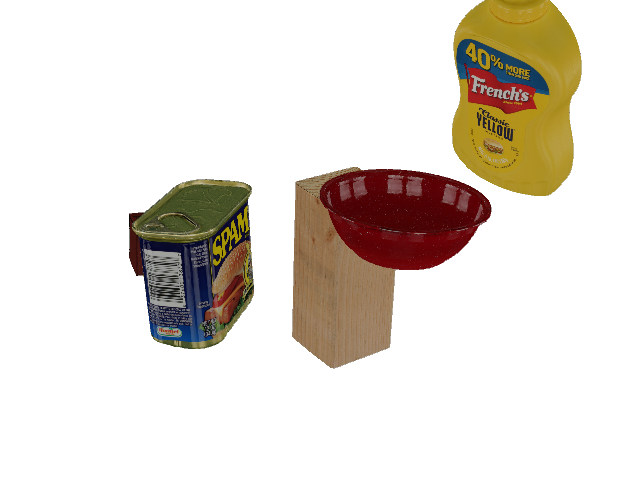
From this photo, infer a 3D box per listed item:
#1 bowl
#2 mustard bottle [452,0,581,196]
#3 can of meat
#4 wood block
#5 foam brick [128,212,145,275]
[{"bbox_3d":[0.077,-0.016,1.006,0.162,0.055,0.162,3,24,-2],"label":"bowl"},{"bbox_3d":[0.143,-0.122,0.781,0.096,0.191,0.058,32,60,29],"label":"mustard bottle"},{"bbox_3d":[-0.082,0.015,0.728,0.057,0.084,0.102,4,23,15],"label":"can of meat"},{"bbox_3d":[0.027,0.031,1.247,0.090,0.206,0.090,-16,32,-31],"label":"wood block"},{"bbox_3d":[-0.159,0.001,1.120,0.078,0.051,0.053,-4,23,-17],"label":"foam brick"}]
